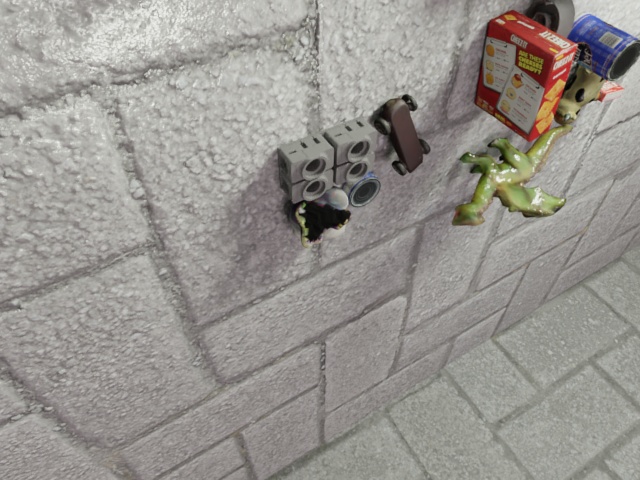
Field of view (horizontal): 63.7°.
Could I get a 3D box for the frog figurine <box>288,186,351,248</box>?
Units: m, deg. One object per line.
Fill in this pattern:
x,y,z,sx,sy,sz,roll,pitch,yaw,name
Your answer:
0.003,-0.054,1.078,0.136,0.123,0.160,-55,180,10,frog figurine

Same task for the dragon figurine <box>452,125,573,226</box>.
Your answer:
0.500,-0.145,1.267,0.410,0.248,0.119,-23,145,-1,dragon figurine
